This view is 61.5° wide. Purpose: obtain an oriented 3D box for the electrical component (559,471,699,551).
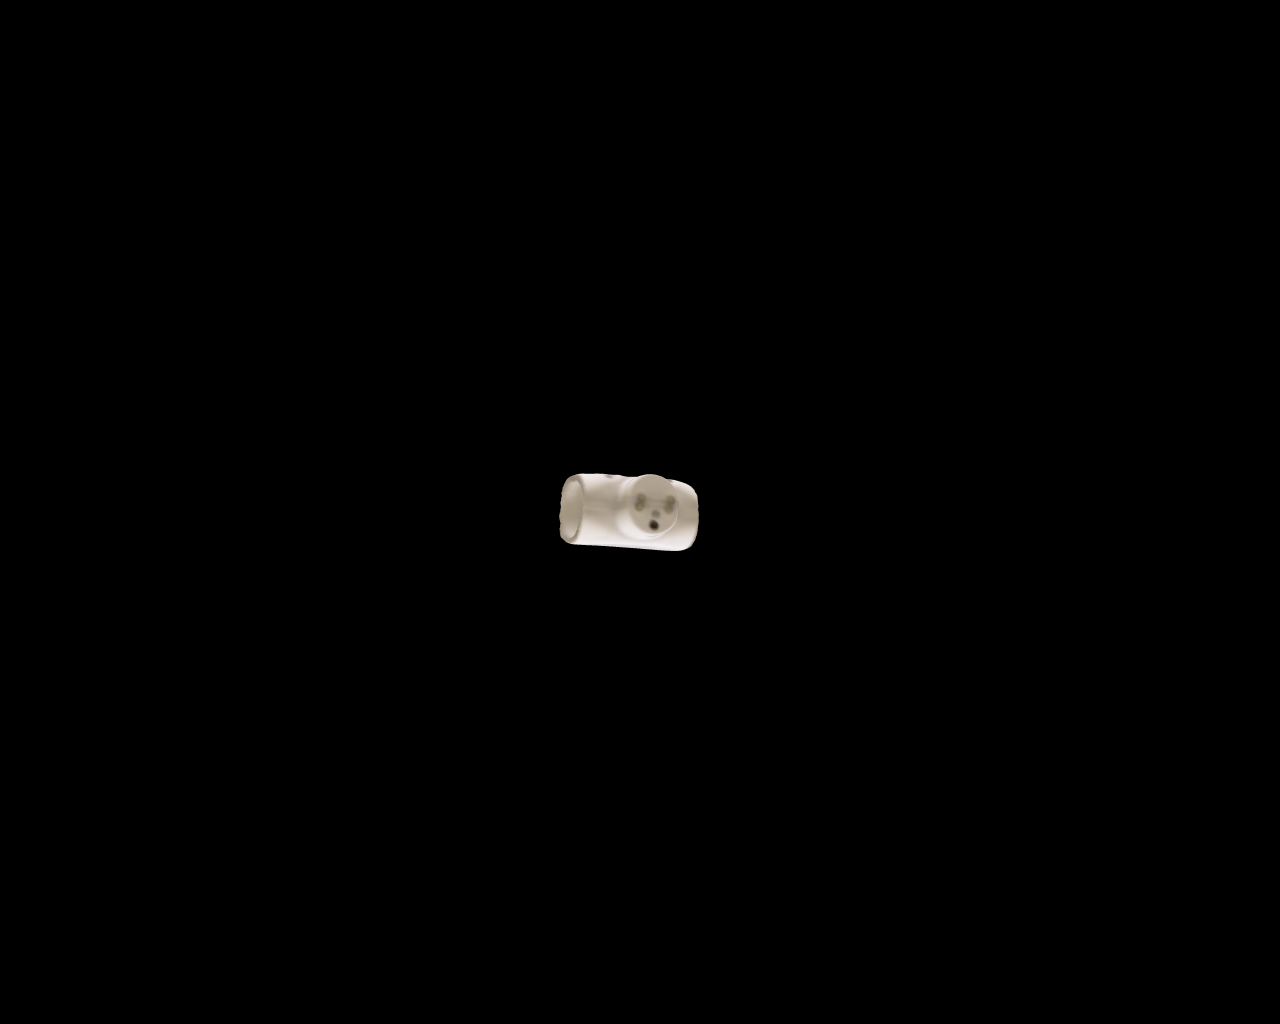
[{"bbox_3d":[0.001,-0.003,0.650,0.077,0.044,0.079,5,-11,-24],"label":"electrical component"}]
